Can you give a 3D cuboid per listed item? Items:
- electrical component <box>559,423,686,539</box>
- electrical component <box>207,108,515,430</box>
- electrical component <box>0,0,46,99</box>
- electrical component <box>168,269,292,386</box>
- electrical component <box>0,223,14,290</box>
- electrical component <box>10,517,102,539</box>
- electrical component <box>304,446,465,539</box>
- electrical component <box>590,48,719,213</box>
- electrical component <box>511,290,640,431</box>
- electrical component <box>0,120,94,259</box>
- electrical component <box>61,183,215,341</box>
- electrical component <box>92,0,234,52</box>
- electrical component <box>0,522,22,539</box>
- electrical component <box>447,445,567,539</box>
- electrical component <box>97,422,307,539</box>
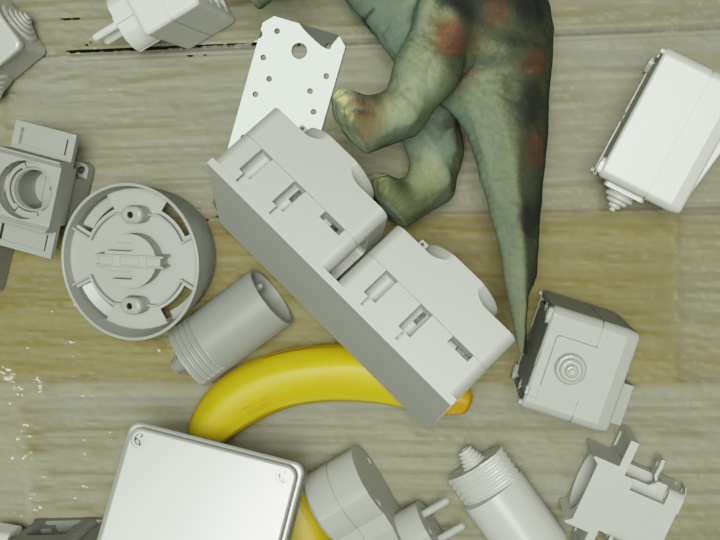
[{"bbox_3d":[0.164,0.143,0.671,0.064,0.042,0.081,23,99,4],"label":"electrical component"},{"bbox_3d":[0.000,0.000,0.630,0.060,0.105,0.186,-43,81,-13],"label":"electrical component"},{"bbox_3d":[-0.268,-0.152,0.701,0.100,0.048,0.099,-36,90,10],"label":"electrical component"},{"bbox_3d":[-0.089,0.040,0.697,0.081,0.043,0.043,-36,90,10],"label":"electrical component"},{"bbox_3d":[-0.262,-0.035,0.711,0.056,0.050,0.089,17,98,6],"label":"electrical component"},{"bbox_3d":[-0.155,0.216,0.714,0.150,0.062,0.089,-3,95,9],"label":"electrical component"},{"bbox_3d":[0.031,0.172,0.688,0.074,0.052,0.138,-32,90,10],"label":"electrical component"},{"bbox_3d":[0.181,-0.073,0.636,0.061,0.062,0.096,28,99,5],"label":"electrical component"},{"bbox_3d":[0.130,0.054,0.639,0.061,0.096,0.061,18,97,3],"label":"electrical component"},{"bbox_3d":[-0.204,-0.052,0.694,0.042,0.064,0.081,16,98,6],"label":"electrical component"},{"bbox_3d":[-0.142,-0.007,0.689,0.099,0.064,0.099,1,96,8],"label":"electrical component"},{"bbox_3d":[-0.130,-0.160,0.663,0.076,0.083,0.047,-28,91,10],"label":"electrical component"},{"bbox_3d":[-0.266,0.210,0.733,0.057,0.058,0.078,8,97,5],"label":"electrical component"},{"bbox_3d":[0.090,0.146,0.681,0.043,0.043,0.081,-36,89,10],"label":"electrical component"},{"bbox_3d":[-0.097,0.158,0.649,0.109,0.056,0.108,13,79,5],"label":"electrical component"}]
